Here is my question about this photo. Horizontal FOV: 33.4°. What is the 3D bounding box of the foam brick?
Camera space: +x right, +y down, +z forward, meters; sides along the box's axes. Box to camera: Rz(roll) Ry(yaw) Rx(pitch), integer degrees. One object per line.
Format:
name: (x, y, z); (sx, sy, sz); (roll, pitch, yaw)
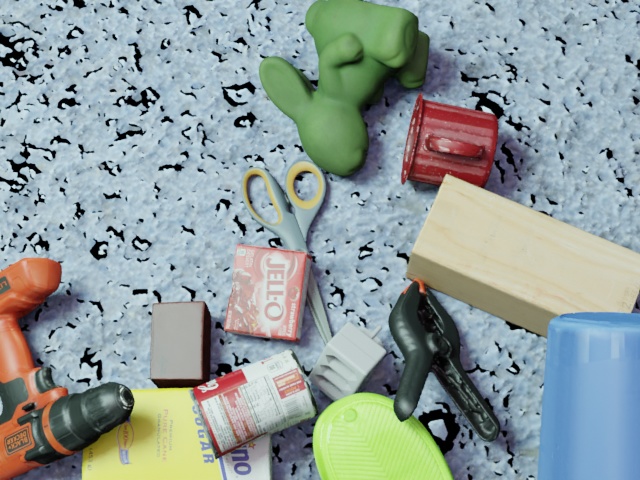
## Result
foam brick: (-0.135, 0.103, 1.037); (0.053, 0.051, 0.078); (0, 73, 2)

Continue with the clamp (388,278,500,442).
clamp: (0.114, 0.115, 1.014); (0.120, 0.039, 0.171); (30, 39, -29)

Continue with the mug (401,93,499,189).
mug: (0.130, -0.093, 1.060); (0.081, 0.117, 0.093); (11, 93, -1)

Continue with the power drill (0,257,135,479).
power drill: (-0.262, 0.115, 0.999); (0.185, 0.057, 0.188); (-27, 67, 24)

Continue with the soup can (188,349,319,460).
soup can: (-0.060, 0.148, 0.969); (0.102, 0.068, 0.068); (-22, 74, -9)

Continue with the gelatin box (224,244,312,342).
gelatin box: (-0.051, 0.052, 1.051); (0.073, 0.030, 0.089); (7, 82, 10)

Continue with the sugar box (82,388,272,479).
sugar box: (-0.133, 0.188, 1.014); (0.176, 0.048, 0.093); (-3, 73, 1)

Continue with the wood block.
wood block: (0.197, 0.027, 1.033); (0.206, 0.091, 0.090); (23, 74, 8)

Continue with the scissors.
scissors: (-0.007, 0.001, 1.083); (0.096, 0.016, 0.202); (-32, 76, -8)

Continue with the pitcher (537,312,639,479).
pitcher: (0.243, 0.185, 0.915); (0.149, 0.144, 0.243); (1, 92, 31)
